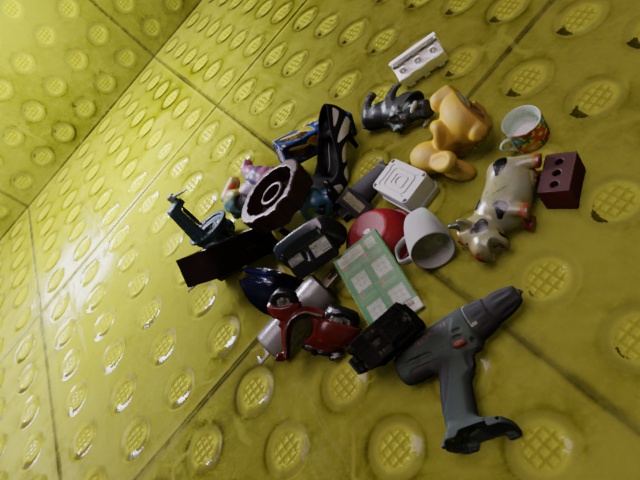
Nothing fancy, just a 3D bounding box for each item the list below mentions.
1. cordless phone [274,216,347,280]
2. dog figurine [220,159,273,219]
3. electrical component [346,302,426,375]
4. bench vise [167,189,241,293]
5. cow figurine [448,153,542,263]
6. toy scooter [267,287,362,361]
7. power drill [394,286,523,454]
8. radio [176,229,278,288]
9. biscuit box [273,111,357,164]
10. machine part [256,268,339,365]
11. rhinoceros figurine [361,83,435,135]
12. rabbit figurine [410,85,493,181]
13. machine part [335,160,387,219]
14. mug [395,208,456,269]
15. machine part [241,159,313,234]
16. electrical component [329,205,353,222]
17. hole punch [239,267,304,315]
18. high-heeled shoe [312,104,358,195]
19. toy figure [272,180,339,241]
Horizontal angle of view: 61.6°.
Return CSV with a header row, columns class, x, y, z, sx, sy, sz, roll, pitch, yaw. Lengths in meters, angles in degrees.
class,x,y,z,sx,sy,sz,roll,pitch,yaw
cordless phone,-0.002,-0.004,1.131,0.146,0.088,0.184,-35,4,24
dog figurine,-0.133,-0.119,1.355,0.219,0.108,0.191,26,79,47
electrical component,0.107,0.167,0.895,0.134,0.114,0.058,-44,69,9
bench vise,-0.296,-0.013,1.337,0.129,0.240,0.224,-25,30,34
cow figurine,0.300,-0.053,0.913,0.127,0.085,0.195,7,68,39
toy scooter,-0.020,0.175,1.006,0.075,0.184,0.135,26,-99,-87
power drill,0.225,0.193,0.798,0.232,0.086,0.207,-32,47,23
radio,-0.205,0.031,1.228,0.131,0.073,0.229,-17,5,39
biscuit box,-0.010,-0.250,1.315,0.203,0.062,0.059,-30,39,-13
machine part,-0.045,0.155,1.082,0.243,0.079,0.079,-49,40,1
rhinoceros figurine,0.173,-0.294,1.226,0.190,0.073,0.112,1,60,44
rabbit figurine,0.255,-0.186,1.060,0.173,0.122,0.162,-42,48,32
machine part,0.103,-0.111,1.161,0.084,0.039,0.139,37,81,16
mug,0.187,-0.003,0.993,0.109,0.080,0.107,-40,29,23
machine part,-0.096,-0.094,1.185,0.179,0.056,0.179,-31,36,26
electrical component,0.058,-0.069,1.200,0.094,0.021,0.063,-45,40,6
hole punch,-0.106,0.111,1.151,0.142,0.115,0.092,5,73,46
high-heeled shoe,0.005,-0.188,1.245,0.086,0.145,0.248,14,69,49
toy figure,-0.035,-0.057,1.210,0.180,0.089,0.082,-31,10,18
